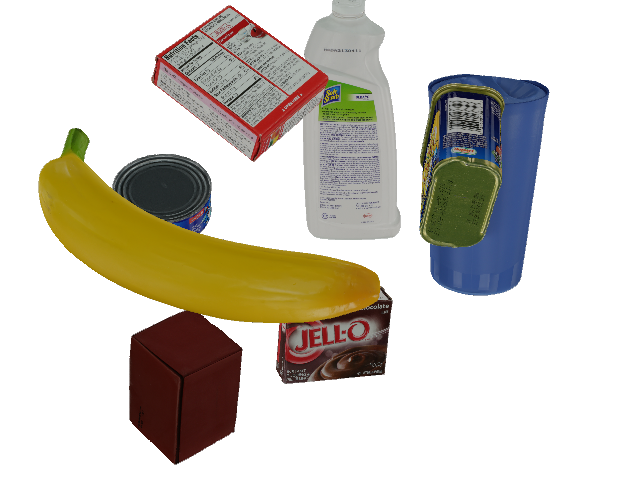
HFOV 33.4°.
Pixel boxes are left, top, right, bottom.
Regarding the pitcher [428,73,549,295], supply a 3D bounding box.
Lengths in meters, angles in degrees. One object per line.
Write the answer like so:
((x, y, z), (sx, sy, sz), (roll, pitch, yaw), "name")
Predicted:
((0.181, -0.061, 1.220), (0.149, 0.243, 0.145), (-9, 24, -22), "pitcher")

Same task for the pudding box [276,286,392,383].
((0.013, 0.096, 1.095), (0.113, 0.090, 0.039), (-4, 27, -17), "pudding box")

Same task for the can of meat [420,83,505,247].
((0.109, -0.056, 0.831), (0.057, 0.084, 0.102), (7, -41, 1), "can of meat")

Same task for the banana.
((-0.069, -0.001, 0.513), (0.198, 0.069, 0.037), (27, -28, 21), "banana")

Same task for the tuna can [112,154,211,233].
((-0.138, -0.035, 0.936), (0.086, 0.086, 0.034), (0, -43, -4), "tuna can")

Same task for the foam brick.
((-0.089, 0.094, 0.694), (0.051, 0.078, 0.053), (-25, 47, -38), "foam brick")

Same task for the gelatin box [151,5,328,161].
((-0.052, -0.103, 0.688), (0.073, 0.089, 0.030), (-45, -13, -34), "gelatin box")

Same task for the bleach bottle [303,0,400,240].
((0.034, -0.123, 1.058), (0.102, 0.251, 0.068), (-1, 31, -3), "bleach bottle")
